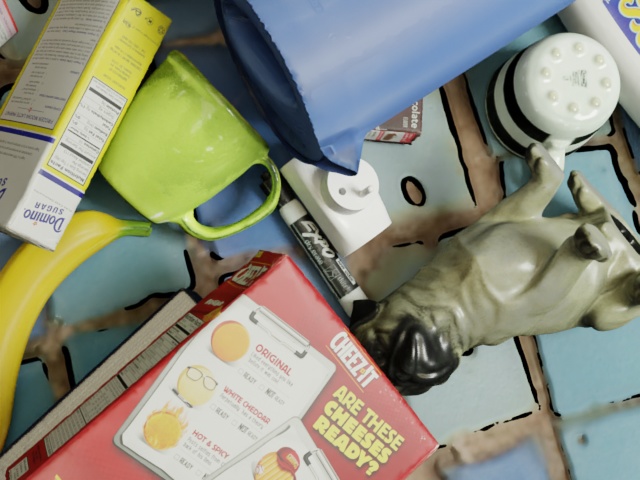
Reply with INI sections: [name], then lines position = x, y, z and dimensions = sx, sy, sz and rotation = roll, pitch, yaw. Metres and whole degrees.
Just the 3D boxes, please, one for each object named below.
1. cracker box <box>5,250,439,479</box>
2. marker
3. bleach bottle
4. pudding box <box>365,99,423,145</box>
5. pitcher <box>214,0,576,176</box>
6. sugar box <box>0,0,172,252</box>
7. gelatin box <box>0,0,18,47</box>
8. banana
[cracker box]
position = -0.060, 0.135, 0.665
dimensions = 0.213, 0.072, 0.164
rotation = -41, 105, -12
[marker]
position = -0.005, 0.001, 0.764
dimensions = 0.020, 0.020, 0.121
rotation = -34, 87, -9
[bleach bottle]
position = 0.224, -0.167, 0.790
dimensions = 0.102, 0.068, 0.251
rotation = -41, 86, -10
[pudding box]
position = 0.029, -0.129, 0.774
dimensions = 0.090, 0.039, 0.113
rotation = 4, 82, -5
[pitcher]
position = 0.056, -0.169, 0.698
dimensions = 0.242, 0.149, 0.145
rotation = -30, 42, -11
[sugar box]
position = -0.175, -0.084, 0.720
dimensions = 0.048, 0.093, 0.176
rotation = 30, 81, -42
[gelatin box]
position = -0.246, -0.173, 0.725
dimensions = 0.030, 0.089, 0.073
rotation = -44, 89, -10
[banana]
position = -0.196, 0.051, 0.728
dimensions = 0.069, 0.037, 0.197
rotation = 33, 80, 0
